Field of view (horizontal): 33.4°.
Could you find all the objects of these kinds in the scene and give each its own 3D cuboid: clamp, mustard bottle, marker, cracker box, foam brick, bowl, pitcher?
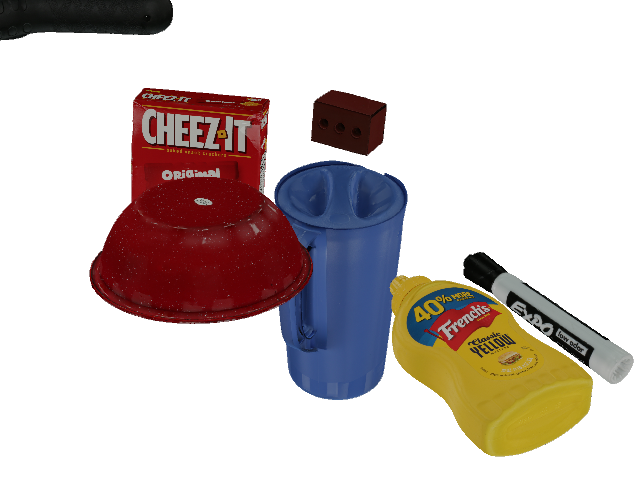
[{"bbox_3d":[-0.175,-0.139,0.612,0.171,0.039,0.120,-5,23,-12],"label":"clamp"},{"bbox_3d":[0.110,0.081,0.813,0.096,0.058,0.192,-20,36,-21],"label":"mustard bottle"},{"bbox_3d":[0.124,0.040,0.604,0.020,0.020,0.121,0,28,-41],"label":"marker"},{"bbox_3d":[-0.154,-0.076,1.354,0.164,0.214,0.072,5,22,2],"label":"cracker box"},{"bbox_3d":[0.034,-0.143,1.287,0.078,0.053,0.051,17,31,21],"label":"foam brick"},{"bbox_3d":[-0.085,-0.003,0.764,0.162,0.055,0.162,1,26,-1],"label":"bowl"},{"bbox_3d":[0.013,0.052,1.120,0.149,0.243,0.145,-9,35,-14],"label":"pitcher"}]
